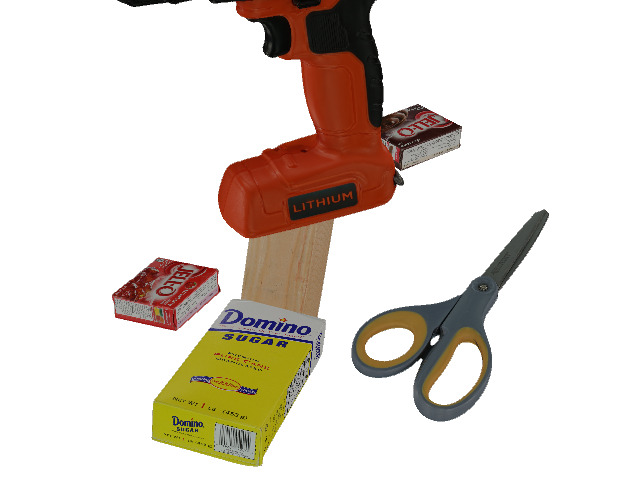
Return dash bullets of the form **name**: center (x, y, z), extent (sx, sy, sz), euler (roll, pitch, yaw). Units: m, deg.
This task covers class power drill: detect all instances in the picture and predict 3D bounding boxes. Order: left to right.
- **power drill**: center (-0.023, -0.095, 0.576), extent (0.184, 0.188, 0.057), euler (-13, 38, -17)

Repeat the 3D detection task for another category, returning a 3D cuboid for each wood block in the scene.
- **wood block**: center (-0.048, 0.046, 1.421), extent (0.090, 0.206, 0.090), euler (14, 21, 13)

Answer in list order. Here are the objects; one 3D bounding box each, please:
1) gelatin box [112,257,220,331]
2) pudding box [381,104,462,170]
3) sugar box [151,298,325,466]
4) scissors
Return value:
- **gelatin box**: center (-0.154, 0.052, 1.072), extent (0.073, 0.030, 0.089), euler (10, 30, 24)
- **pudding box**: center (0.124, -0.143, 1.466), extent (0.113, 0.039, 0.090), euler (-25, 40, -30)
- **sugar box**: center (-0.064, 0.113, 0.900), extent (0.093, 0.048, 0.176), euler (13, 31, 11)
- **scissors**: center (0.085, 0.035, 0.697), extent (0.096, 0.016, 0.201), euler (11, 43, 15)
